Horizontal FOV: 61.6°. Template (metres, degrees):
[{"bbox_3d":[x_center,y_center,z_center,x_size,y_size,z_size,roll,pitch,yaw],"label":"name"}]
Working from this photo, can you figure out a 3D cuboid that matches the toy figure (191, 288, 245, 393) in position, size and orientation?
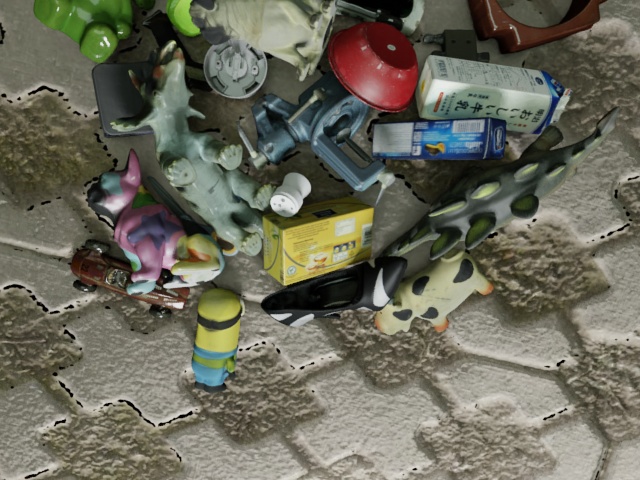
[{"bbox_3d":[-0.174,0.169,0.907,0.082,0.089,0.180,11,95,-9],"label":"toy figure"}]

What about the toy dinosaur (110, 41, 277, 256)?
[{"bbox_3d":[-0.175,-0.096,0.837,0.131,0.192,0.404,-41,138,-13],"label":"toy dinosaur"}]

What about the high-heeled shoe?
[{"bbox_3d":[0.014,0.071,0.832,0.145,0.086,0.248,16,142,-23],"label":"high-heeled shoe"}]

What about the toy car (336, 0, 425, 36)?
[{"bbox_3d":[0.066,-0.386,0.852,0.202,0.056,0.073,20,91,0],"label":"toy car"}]

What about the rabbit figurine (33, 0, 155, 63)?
[{"bbox_3d":[-0.306,-0.368,0.799,0.121,0.159,0.170,40,114,-7],"label":"rabbit figurine"}]

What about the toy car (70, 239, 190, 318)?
[{"bbox_3d":[-0.323,0.068,0.911,0.202,0.053,0.089,22,94,-3],"label":"toy car"}]

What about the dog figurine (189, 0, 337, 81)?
[{"bbox_3d":[-0.083,-0.338,0.816,0.191,0.172,0.121,23,115,3],"label":"dog figurine"}]

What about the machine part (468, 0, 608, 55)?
[{"bbox_3d":[0.335,-0.408,0.839,0.202,0.087,0.200,-16,97,3],"label":"machine part"}]

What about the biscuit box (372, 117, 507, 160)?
[{"bbox_3d":[0.178,-0.153,0.824,0.203,0.063,0.059,8,100,41],"label":"biscuit box"}]

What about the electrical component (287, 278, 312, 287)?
[{"bbox_3d":[-0.028,0.085,0.932,0.094,0.021,0.063,-34,97,5],"label":"electrical component"}]

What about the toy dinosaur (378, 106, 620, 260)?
[{"bbox_3d":[0.237,-0.052,0.831,0.471,0.198,0.105,-38,86,37],"label":"toy dinosaur"}]

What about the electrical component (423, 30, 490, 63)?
[{"bbox_3d":[0.221,-0.297,0.875,0.102,0.045,0.078,-5,72,-3],"label":"electrical component"}]

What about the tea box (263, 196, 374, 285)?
[{"bbox_3d":[-0.002,-0.003,0.850,0.169,0.068,0.098,-13,118,-30],"label":"tea box"}]

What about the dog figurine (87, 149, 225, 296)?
[{"bbox_3d":[-0.262,-0.033,0.859,0.191,0.108,0.219,-9,77,-22],"label":"dog figurine"}]

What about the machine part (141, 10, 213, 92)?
[{"bbox_3d":[-0.225,-0.296,0.855,0.039,0.084,0.139,-33,89,28],"label":"machine part"}]

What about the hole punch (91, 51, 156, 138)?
[{"bbox_3d":[-0.302,-0.222,0.863,0.116,0.092,0.142,-10,97,-26],"label":"hole punch"}]

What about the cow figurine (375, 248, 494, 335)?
[{"bbox_3d":[0.174,0.088,0.894,0.195,0.086,0.127,-39,115,6],"label":"cow figurine"}]

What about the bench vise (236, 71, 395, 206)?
[{"bbox_3d":[0.010,-0.153,0.832,0.224,0.128,0.241,-38,70,-18],"label":"bench vise"}]
